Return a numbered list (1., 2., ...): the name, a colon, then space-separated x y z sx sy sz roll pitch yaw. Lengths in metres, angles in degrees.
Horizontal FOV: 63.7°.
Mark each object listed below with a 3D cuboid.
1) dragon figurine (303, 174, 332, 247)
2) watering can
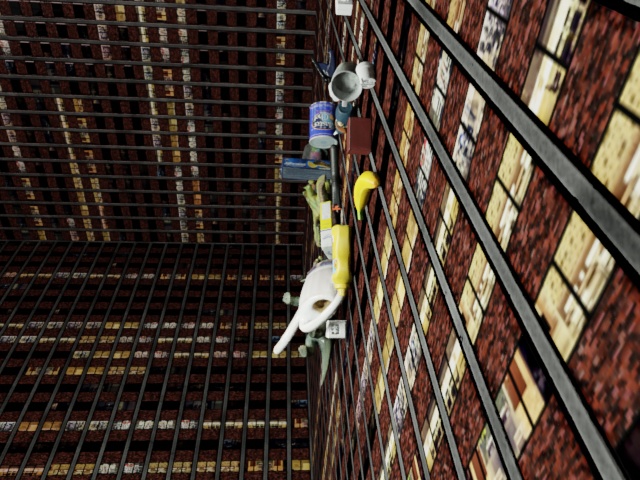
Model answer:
1. dragon figurine: 0.006 -0.096 1.913 0.122 0.244 0.409 -6 -4 -2
2. watering can: -0.026 0.195 1.569 0.103 0.230 0.342 36 -56 -18
